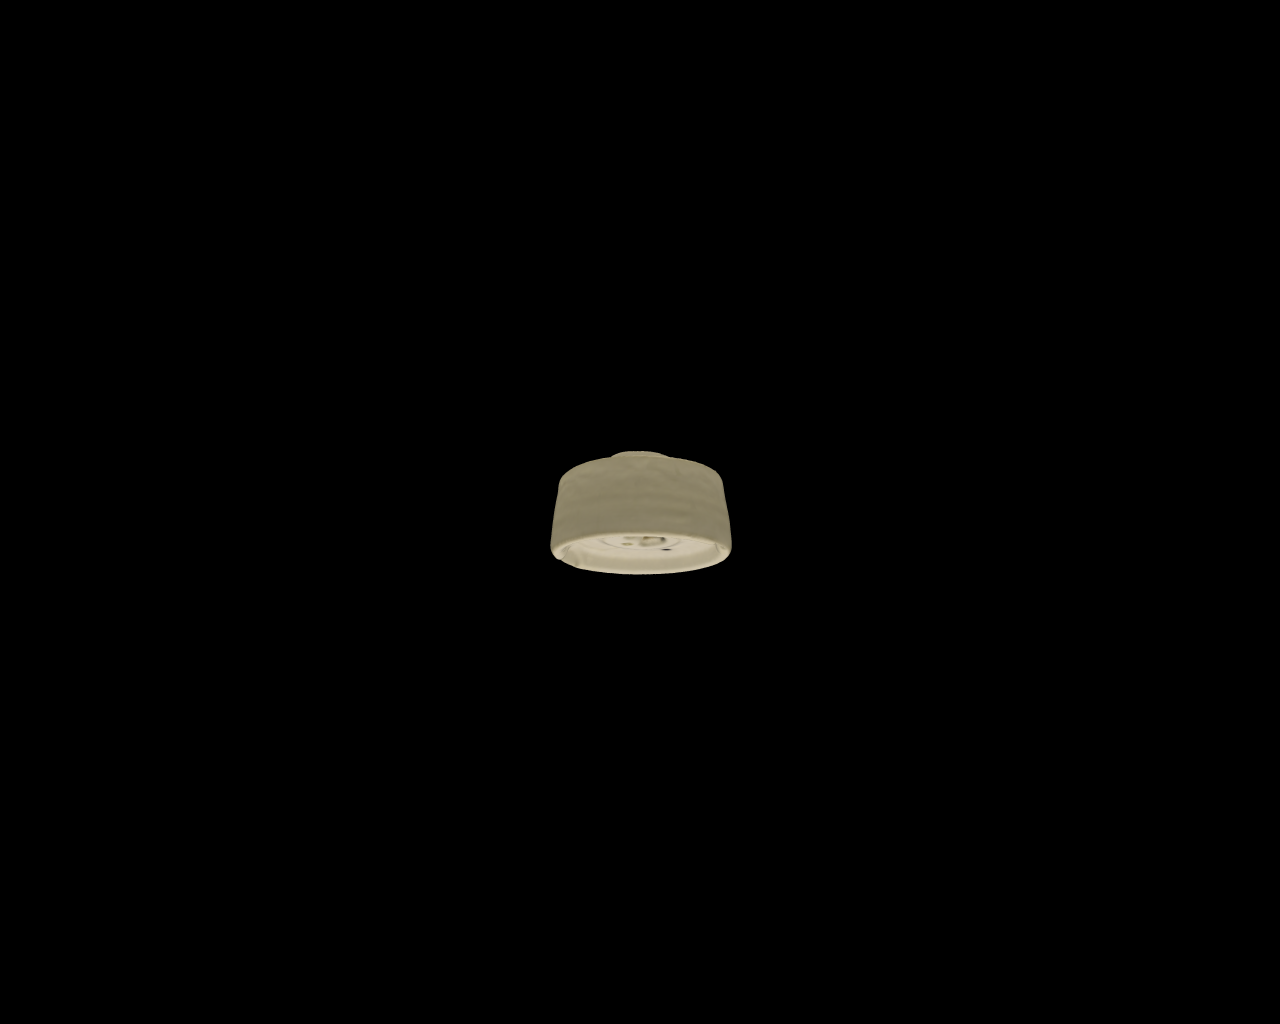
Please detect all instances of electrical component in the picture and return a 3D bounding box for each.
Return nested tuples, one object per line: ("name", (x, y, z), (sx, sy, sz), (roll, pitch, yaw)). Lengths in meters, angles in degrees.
("electrical component", (0.001, -0.003, 0.650), (0.108, 0.060, 0.108), (0, -15, 0))
